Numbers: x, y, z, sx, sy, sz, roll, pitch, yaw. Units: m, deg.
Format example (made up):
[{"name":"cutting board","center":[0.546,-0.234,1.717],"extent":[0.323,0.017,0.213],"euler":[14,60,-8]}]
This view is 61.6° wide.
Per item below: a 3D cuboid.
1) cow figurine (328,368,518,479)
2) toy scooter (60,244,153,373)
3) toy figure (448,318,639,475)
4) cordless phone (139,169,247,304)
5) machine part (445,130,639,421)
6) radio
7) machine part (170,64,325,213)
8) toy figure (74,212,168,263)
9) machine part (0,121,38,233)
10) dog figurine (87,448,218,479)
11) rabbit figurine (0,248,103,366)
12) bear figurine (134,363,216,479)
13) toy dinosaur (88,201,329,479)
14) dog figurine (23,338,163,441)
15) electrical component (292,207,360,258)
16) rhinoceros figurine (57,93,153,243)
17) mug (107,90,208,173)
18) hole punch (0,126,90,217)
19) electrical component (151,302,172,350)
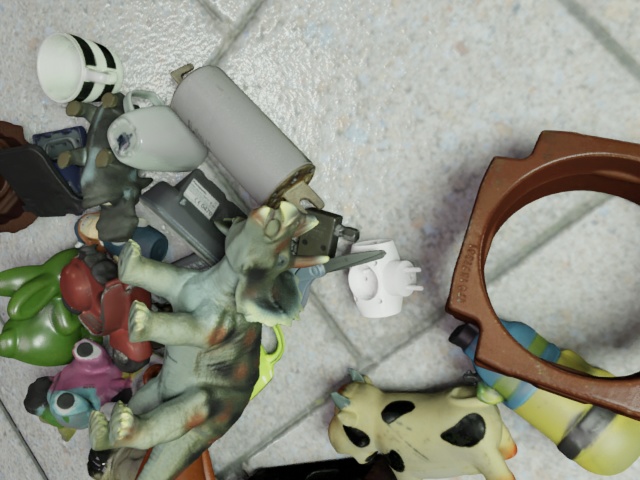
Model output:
[{"name":"cow figurine","center":[0.092,0.196,0.565],"extent":[0.195,0.085,0.127],"euler":[-18,96,31]},{"name":"toy scooter","center":[-0.263,0.067,0.670],"extent":[0.184,0.075,0.135],"euler":[43,133,24]},{"name":"toy figure","center":[0.203,0.136,0.493],"extent":[0.180,0.089,0.082],"euler":[39,121,14]},{"name":"cordless phone","center":[-0.182,0.009,0.653],"extent":[0.184,0.089,0.146],"euler":[-25,123,33]},{"name":"machine part","center":[0.217,0.026,0.431],"extent":[0.201,0.087,0.201],"euler":[16,82,21]},{"name":"radio","center":[0.001,0.341,0.642],"extent":[0.230,0.073,0.131],"euler":[-19,89,29]},{"name":"machine part","center":[-0.088,-0.114,0.606],"extent":[0.243,0.079,0.079],"euler":[47,116,11]},{"name":"toy figure","center":[-0.281,-0.007,0.737],"extent":[0.155,0.064,0.057],"euler":[16,127,20]},{"name":"machine part","center":[-0.482,-0.089,0.765],"extent":[0.056,0.179,0.179],"euler":[10,103,28]},{"name":"dog figurine","center":[-0.246,0.350,0.745],"extent":[0.191,0.121,0.172],"euler":[-24,58,33]},{"name":"rabbit figurine","center":[-0.386,0.081,0.769],"extent":[0.121,0.159,0.170],"euler":[30,96,30]},{"name":"bear figurine","center":[-0.152,0.248,0.644],"extent":[0.132,0.120,0.196],"euler":[-11,64,37]},{"name":"toy dinosaur","center":[-0.120,0.129,0.554],"extent":[0.131,0.192,0.404],"euler":[41,119,55]},{"name":"dog figurine","center":[-0.317,0.228,0.770],"extent":[0.219,0.191,0.108],"euler":[-45,35,49]},{"name":"electrical component","center":[-0.001,-0.002,0.613],"extent":[0.094,0.021,0.063],"euler":[16,106,23]},{"name":"rhinoceros figurine","center":[-0.265,-0.091,0.679],"extent":[0.073,0.112,0.190],"euler":[-8,76,12]},{"name":"mug","center":[-0.201,-0.132,0.646],"extent":[0.081,0.107,0.109],"euler":[-23,90,27]},{"name":"hole punch","center":[-0.377,-0.097,0.766],"extent":[0.142,0.092,0.115],"euler":[-3,125,25]},{"name":"electrical component","center":[-0.243,0.117,0.745],"extent":[0.102,0.045,0.078],"euler":[-8,93,28]}]
